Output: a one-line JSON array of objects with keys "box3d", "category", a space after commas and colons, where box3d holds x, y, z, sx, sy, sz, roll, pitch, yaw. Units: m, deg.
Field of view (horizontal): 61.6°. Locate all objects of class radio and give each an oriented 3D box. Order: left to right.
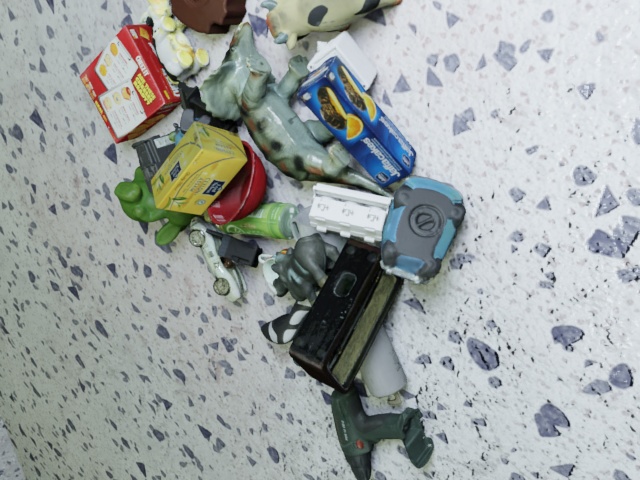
[{"box3d": [0.047, 0.120, 0.877, 0.073, 0.229, 0.131, 18, 159, 31], "category": "radio"}]

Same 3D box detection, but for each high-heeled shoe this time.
[{"box3d": [-0.053, 0.126, 1.080, 0.249, 0.086, 0.145, -11, 96, 40], "category": "high-heeled shoe"}]

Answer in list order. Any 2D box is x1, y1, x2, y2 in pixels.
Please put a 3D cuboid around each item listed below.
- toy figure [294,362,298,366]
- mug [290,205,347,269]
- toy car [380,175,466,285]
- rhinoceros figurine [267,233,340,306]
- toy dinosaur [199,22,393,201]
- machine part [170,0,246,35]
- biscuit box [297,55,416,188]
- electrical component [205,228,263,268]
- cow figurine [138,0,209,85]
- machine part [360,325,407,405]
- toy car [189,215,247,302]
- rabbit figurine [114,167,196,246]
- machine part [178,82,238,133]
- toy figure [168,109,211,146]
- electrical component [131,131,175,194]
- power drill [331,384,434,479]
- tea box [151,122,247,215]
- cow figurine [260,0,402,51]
[{"box3d": [0.013, 0.230, 1.090, 0.155, 0.058, 0.064, -10, 111, 35], "category": "toy figure"}, {"box3d": [-0.002, -0.003, 0.969, 0.110, 0.081, 0.107, -1, 119, 30], "category": "mug"}, {"box3d": [0.152, -0.008, 0.826, 0.109, 0.103, 0.161, 17, 79, 7], "category": "toy car"}, {"box3d": [-0.035, 0.057, 0.943, 0.112, 0.073, 0.190, 37, 146, 0], "category": "rhinoceros figurine"}, {"box3d": [-0.054, -0.182, 0.902, 0.404, 0.131, 0.192, 54, 146, -3], "category": "toy dinosaur"}, {"box3d": [-0.197, -0.442, 0.915, 0.180, 0.056, 0.179, 18, 122, 31], "category": "machine part"}, {"box3d": [0.060, -0.170, 0.797, 0.063, 0.059, 0.202, -24, 123, 41], "category": "biscuit box"}, {"box3d": [-0.181, 0.016, 1.092, 0.119, 0.075, 0.047, 18, 84, 1], "category": "electrical component"}, {"box3d": [-0.285, -0.383, 1.008, 0.098, 0.068, 0.167, -20, 98, 48], "category": "cow figurine"}, {"box3d": [0.096, 0.200, 0.997, 0.079, 0.079, 0.243, -18, 99, 42], "category": "machine part"}, {"box3d": [-0.221, 0.038, 1.158, 0.056, 0.073, 0.201, -23, 98, 12], "category": "toy car"}, {"box3d": [-0.345, -0.066, 1.183, 0.170, 0.121, 0.158, 15, 125, 14], "category": "rabbit figurine"}, {"box3d": [-0.220, -0.244, 1.034, 0.139, 0.039, 0.084, 38, 149, 12], "category": "machine part"}, {"box3d": [-0.239, -0.172, 1.028, 0.082, 0.089, 0.180, 45, 162, 11], "category": "toy figure"}, {"box3d": [-0.307, -0.152, 1.106, 0.058, 0.115, 0.134, -8, 105, 42], "category": "electrical component"}, {"box3d": [0.122, 0.401, 1.085, 0.207, 0.086, 0.231, -10, 103, 48], "category": "power drill"}, {"box3d": [-0.219, -0.123, 0.962, 0.169, 0.098, 0.068, -43, 55, 35], "category": "tea box"}, {"box3d": [0.004, -0.332, 0.766, 0.195, 0.127, 0.085, -11, 102, 38], "category": "cow figurine"}]
